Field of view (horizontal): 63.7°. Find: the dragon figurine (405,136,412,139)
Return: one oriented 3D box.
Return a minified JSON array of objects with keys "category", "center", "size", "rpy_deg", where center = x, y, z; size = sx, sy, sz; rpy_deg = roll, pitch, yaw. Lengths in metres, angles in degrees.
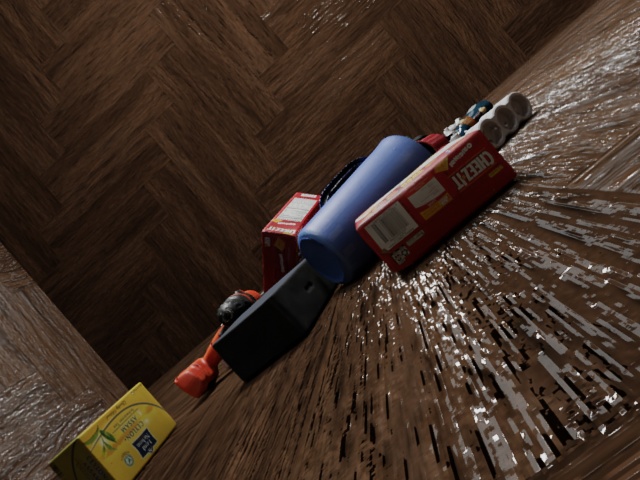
[{"category":"dragon figurine","center":[0.227,-0.191,1.639],"size":[0.246,0.122,0.405],"rpy_deg":[-50,3,-20]}]
